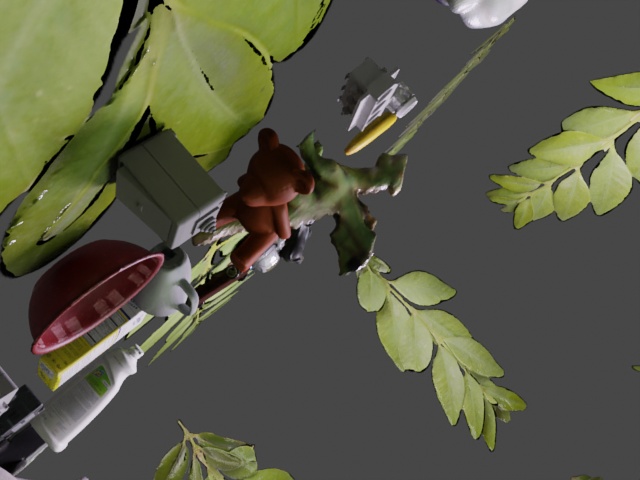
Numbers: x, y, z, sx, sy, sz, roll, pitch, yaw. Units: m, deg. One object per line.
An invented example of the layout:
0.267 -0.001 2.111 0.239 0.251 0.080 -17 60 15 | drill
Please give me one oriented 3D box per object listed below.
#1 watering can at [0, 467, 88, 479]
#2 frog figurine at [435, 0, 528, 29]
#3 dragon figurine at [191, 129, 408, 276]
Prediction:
-0.463 0.356 0.707 0.105 0.224 0.345 -60 180 -9 | watering can
0.220 -0.337 0.638 0.137 0.122 0.160 -23 -171 0 | frog figurine
0.003 -0.046 0.908 0.416 0.242 0.121 -43 -179 -22 | dragon figurine
